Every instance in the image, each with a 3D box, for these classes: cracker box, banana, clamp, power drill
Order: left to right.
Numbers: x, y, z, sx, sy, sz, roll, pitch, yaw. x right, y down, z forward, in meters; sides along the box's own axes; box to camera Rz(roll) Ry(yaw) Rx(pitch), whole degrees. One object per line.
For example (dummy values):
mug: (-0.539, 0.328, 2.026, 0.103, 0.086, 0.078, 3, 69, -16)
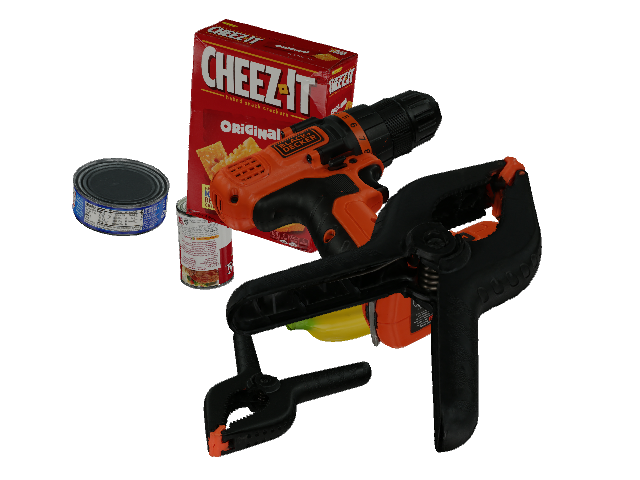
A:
cracker box: (-0.057, -0.109, 1.139, 0.164, 0.214, 0.072, 19, 31, 21)
clamp: (-0.048, 0.158, 1.099, 0.165, 0.036, 0.209, 11, 27, 15)
power drill: (0.044, -0.023, 0.705, 0.184, 0.057, 0.188, -27, 45, -20)
banana: (0.070, 0.051, 0.952, 0.198, 0.037, 0.069, -24, -14, 9)
clamp: (0.056, 0.021, 0.484, 0.120, 0.039, 0.171, 39, 56, 24)

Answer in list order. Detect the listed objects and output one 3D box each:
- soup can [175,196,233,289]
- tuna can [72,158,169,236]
soup can: (-0.143, 0.000, 1.323, 0.068, 0.102, 0.068, -1, 26, 0)
tuna can: (-0.181, -0.039, 0.965, 0.086, 0.034, 0.086, 7, 32, -5)
